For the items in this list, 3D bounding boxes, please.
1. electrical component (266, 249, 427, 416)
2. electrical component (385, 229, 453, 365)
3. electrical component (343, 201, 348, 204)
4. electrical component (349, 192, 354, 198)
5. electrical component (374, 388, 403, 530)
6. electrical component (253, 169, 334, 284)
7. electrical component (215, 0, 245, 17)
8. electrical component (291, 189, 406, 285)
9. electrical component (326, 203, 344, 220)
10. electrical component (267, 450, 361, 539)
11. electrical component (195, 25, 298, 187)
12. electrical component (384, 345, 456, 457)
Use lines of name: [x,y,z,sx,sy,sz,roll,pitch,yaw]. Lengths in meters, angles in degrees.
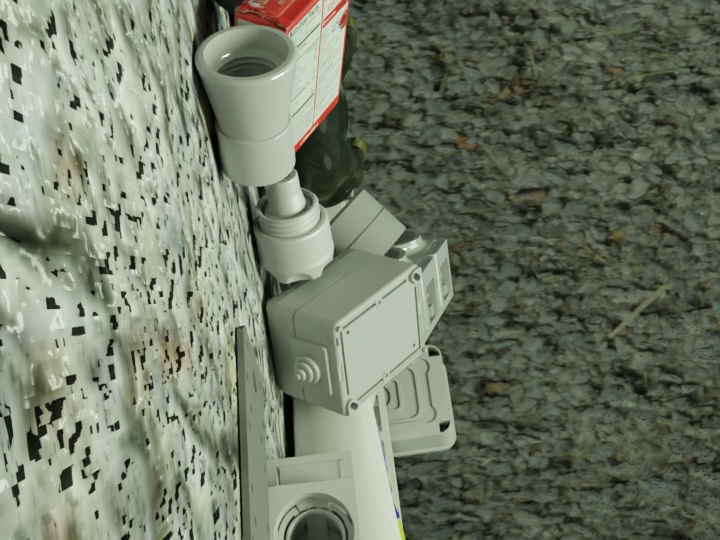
electrical component: [-0.013,0.036,0.624,0.096,0.061,0.061,-35,130,-42]
electrical component: [0.014,0.019,0.868,0.150,0.089,0.061,-49,134,-64]
electrical component: [-0.029,-0.025,1.003,0.138,0.052,0.073,-86,168,-86]
electrical component: [-0.036,-0.084,0.974,0.045,0.055,0.045,-7,90,-89]
electrical component: [-0.001,0.176,0.795,0.186,0.060,0.105,81,1,-54]
electrical component: [-0.039,-0.027,0.599,0.043,0.043,0.062,-97,178,-53]
electrical component: [-0.055,-0.147,0.545,0.062,0.043,0.043,83,0,-70]
electrical component: [0.000,0.000,0.724,0.074,0.052,0.138,42,-19,-3]
electrical component: [-0.035,-0.040,0.839,0.055,0.047,0.055,-8,90,-89]
electrical component: [-0.020,0.132,0.514,0.063,0.042,0.081,85,-1,-62]
electrical component: [-0.048,-0.070,0.481,0.065,0.044,0.044,89,-4,-46]
electrical component: [0.018,0.112,0.879,0.057,0.113,0.078,74,8,-66]
